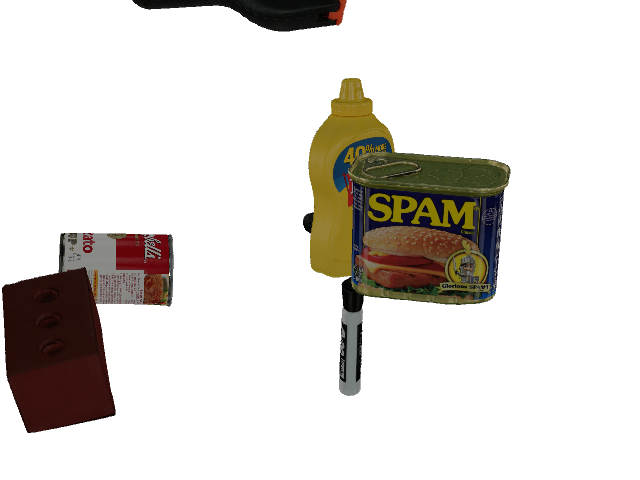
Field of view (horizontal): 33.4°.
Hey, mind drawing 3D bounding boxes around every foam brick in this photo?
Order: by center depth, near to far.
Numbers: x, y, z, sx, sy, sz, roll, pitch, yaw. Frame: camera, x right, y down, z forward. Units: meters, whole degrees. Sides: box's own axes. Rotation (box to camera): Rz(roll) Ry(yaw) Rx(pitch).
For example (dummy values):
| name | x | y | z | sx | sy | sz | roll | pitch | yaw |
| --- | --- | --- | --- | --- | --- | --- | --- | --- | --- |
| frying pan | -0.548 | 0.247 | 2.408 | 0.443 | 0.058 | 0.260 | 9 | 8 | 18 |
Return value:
| name | x | y | z | sx | sy | sz | roll | pitch | yaw |
| --- | --- | --- | --- | --- | --- | --- | --- | --- | --- |
| foam brick | -0.154 | 0.064 | 0.626 | 0.053 | 0.051 | 0.078 | -13 | 41 | -10 |

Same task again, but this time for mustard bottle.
| name | x | y | z | sx | sy | sz | roll | pitch | yaw |
| --- | --- | --- | --- | --- | --- | --- | --- | --- | --- |
| mustard bottle | 0.032 | -0.065 | 1.062 | 0.096 | 0.192 | 0.058 | -14 | 21 | -36 |

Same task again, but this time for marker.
| name | x | y | z | sx | sy | sz | roll | pitch | yaw |
| --- | --- | --- | --- | --- | --- | --- | --- | --- | --- |
| marker | 0.026 | 0.080 | 0.889 | 0.020 | 0.121 | 0.020 | 1 | 36 | -1 |

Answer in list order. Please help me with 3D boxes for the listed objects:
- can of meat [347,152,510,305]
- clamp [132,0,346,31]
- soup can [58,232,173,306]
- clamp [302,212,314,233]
| name | x | y | z | sx | sy | sz | roll | pitch | yaw |
| --- | --- | --- | --- | --- | --- | --- | --- | --- | --- |
| can of meat | 0.069 | -0.008 | 0.698 | 0.102 | 0.084 | 0.057 | 5 | 24 | 12 |
| clamp | -0.061 | -0.223 | 0.876 | 0.171 | 0.120 | 0.039 | 12 | -26 | -5 |
| soup can | -0.190 | 0.027 | 0.992 | 0.102 | 0.068 | 0.068 | 1 | 0 | -11 |
| clamp | 0.093 | 0.000 | 1.256 | 0.210 | 0.036 | 0.164 | 38 | 42 | 26 |
